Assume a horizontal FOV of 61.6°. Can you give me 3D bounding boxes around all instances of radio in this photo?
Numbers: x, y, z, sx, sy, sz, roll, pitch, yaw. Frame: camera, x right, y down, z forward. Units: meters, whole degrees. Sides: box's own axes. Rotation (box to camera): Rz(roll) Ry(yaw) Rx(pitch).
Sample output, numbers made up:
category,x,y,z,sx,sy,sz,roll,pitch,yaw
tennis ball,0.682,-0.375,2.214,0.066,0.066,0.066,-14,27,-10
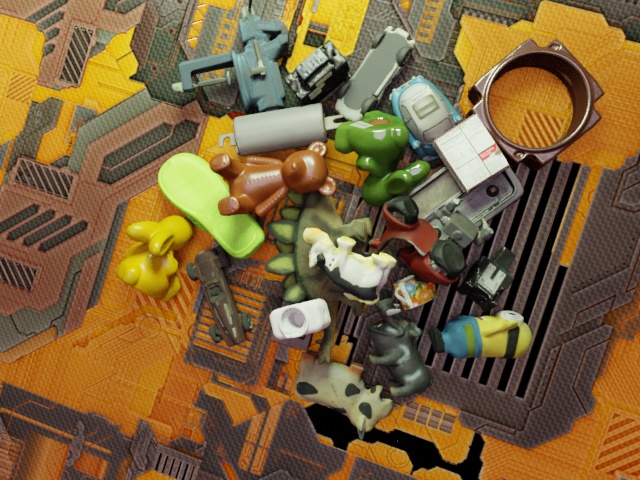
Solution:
category,x,y,z,sx,sy,sz,roll,pitch,yaw
radio,0.253,-0.070,1.009,0.229,0.073,0.131,-37,85,7

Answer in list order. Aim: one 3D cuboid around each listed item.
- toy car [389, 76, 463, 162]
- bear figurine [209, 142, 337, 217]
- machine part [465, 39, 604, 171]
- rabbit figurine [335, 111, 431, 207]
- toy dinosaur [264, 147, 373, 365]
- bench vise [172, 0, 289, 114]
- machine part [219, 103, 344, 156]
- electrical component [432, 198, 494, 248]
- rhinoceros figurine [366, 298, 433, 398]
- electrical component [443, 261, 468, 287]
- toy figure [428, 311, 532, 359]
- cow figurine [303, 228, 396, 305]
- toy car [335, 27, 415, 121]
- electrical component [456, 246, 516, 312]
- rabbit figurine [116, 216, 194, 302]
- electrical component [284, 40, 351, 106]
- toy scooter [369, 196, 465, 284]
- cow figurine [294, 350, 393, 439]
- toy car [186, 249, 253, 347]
category,x,y,z,sx,sy,sz,roll,pitch,yaw
toy car,0.201,-0.234,1.003,0.109,0.103,0.161,-30,88,6
bear figurine,-0.079,-0.112,0.971,0.196,0.132,0.120,-13,83,20
machine part,0.389,-0.246,0.985,0.201,0.087,0.201,-39,87,6
rabbit figurine,0.124,-0.140,1.001,0.159,0.121,0.170,19,129,35
toy dinosaur,-0.002,-0.003,1.029,0.199,0.105,0.471,0,78,11
bench vise,-0.171,-0.339,1.040,0.241,0.129,0.223,-13,97,-4
machine part,-0.073,-0.208,1.018,0.243,0.079,0.079,-8,89,5
electrical component,0.252,-0.030,0.942,0.102,0.078,0.045,45,120,9
rhinoceros figurine,0.148,0.206,1.024,0.112,0.073,0.190,-25,87,9
electrical component,0.242,0.053,1.005,0.063,0.094,0.021,-34,53,5
toy figure,0.299,0.182,1.001,0.180,0.082,0.089,-10,108,0
cow figurine,0.038,0.043,0.933,0.167,0.068,0.098,24,100,17
toy car,0.105,-0.318,1.039,0.074,0.056,0.201,36,93,13
electrical component,0.319,0.067,1.009,0.075,0.047,0.119,35,62,4
rabbit figurine,-0.324,0.018,1.064,0.122,0.162,0.173,33,77,18
electrical component,-0.003,-0.309,1.014,0.115,0.134,0.058,-40,83,5
toy scooter,0.159,0.014,0.949,0.184,0.075,0.135,48,140,-6
cow figurine,0.045,0.296,1.033,0.195,0.085,0.127,16,88,7
toy car,-0.203,0.116,1.084,0.089,0.053,0.202,-19,86,4
